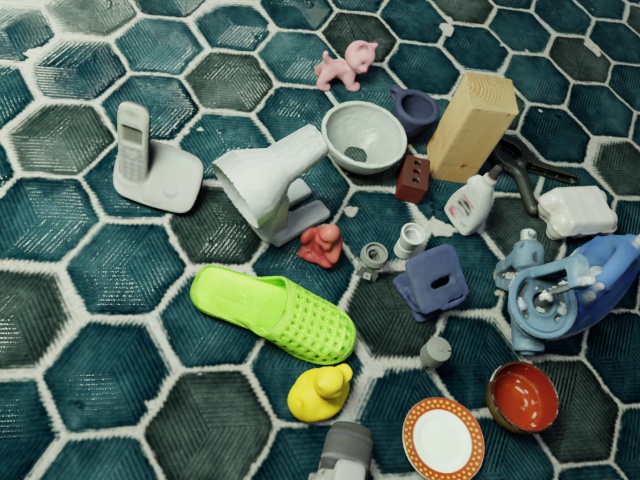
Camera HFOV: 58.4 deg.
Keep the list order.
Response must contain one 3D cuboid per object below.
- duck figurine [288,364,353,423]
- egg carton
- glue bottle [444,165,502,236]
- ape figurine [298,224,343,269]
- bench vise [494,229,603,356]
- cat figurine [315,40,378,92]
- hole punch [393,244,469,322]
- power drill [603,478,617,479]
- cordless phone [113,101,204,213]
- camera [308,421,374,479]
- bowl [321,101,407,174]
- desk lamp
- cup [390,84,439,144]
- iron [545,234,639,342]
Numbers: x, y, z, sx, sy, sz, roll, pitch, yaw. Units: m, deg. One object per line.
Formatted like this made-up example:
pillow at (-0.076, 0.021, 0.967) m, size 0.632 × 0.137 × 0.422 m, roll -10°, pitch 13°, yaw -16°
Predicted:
duck figurine at (0.004, 0.218, 0.840) m, size 0.105 × 0.086 × 0.077 m, roll -27°, pitch 68°, yaw -26°
egg carton at (0.510, -0.053, 1.137) m, size 0.150 × 0.069 × 0.107 m, roll -5°, pitch 60°, yaw -16°
glue bottle at (0.285, -0.081, 1.037) m, size 0.037 × 0.173 × 0.078 m, roll -25°, pitch 67°, yaw -25°
ape figurine at (0.009, 0.003, 0.968) m, size 0.076 × 0.092 × 0.077 m, roll -19°, pitch 65°, yaw -23°
bench vise at (0.359, 0.062, 0.940) m, size 0.122 × 0.219 × 0.207 m, roll -8°, pitch 61°, yaw -18°
cat figurine at (0.060, -0.375, 1.196) m, size 0.128 × 0.117 × 0.067 m, roll -5°, pitch 60°, yaw -16°
hole punch at (0.196, 0.072, 0.972) m, size 0.109 × 0.091 × 0.101 m, roll -21°, pitch 66°, yaw -24°
power drill at (0.307, 0.405, 0.725) m, size 0.230 × 0.208 × 0.075 m, roll -36°, pitch 72°, yaw -29°
cordless phone at (-0.263, -0.136, 0.932) m, size 0.147 × 0.185 × 0.094 m, roll 15°, pitch 57°, yaw -4°
camera at (0.048, 0.324, 0.776) m, size 0.143 × 0.101 × 0.137 m, roll 18°, pitch 57°, yaw -2°
bowl at (0.079, -0.185, 1.111) m, size 0.167 × 0.074 × 0.167 m, roll 6°, pitch 58°, yaw -10°
desk lamp at (-0.071, -0.086, 0.931) m, size 0.204 × 0.213 × 0.117 m, roll -31°, pitch 70°, yaw -27°
cup at (0.174, -0.250, 1.161) m, size 0.092 × 0.095 × 0.117 m, roll -33°, pitch 71°, yaw -28°
iron at (0.490, 0.075, 1.011) m, size 0.118 × 0.141 × 0.259 m, roll 44°, pitch 59°, yaw 14°
